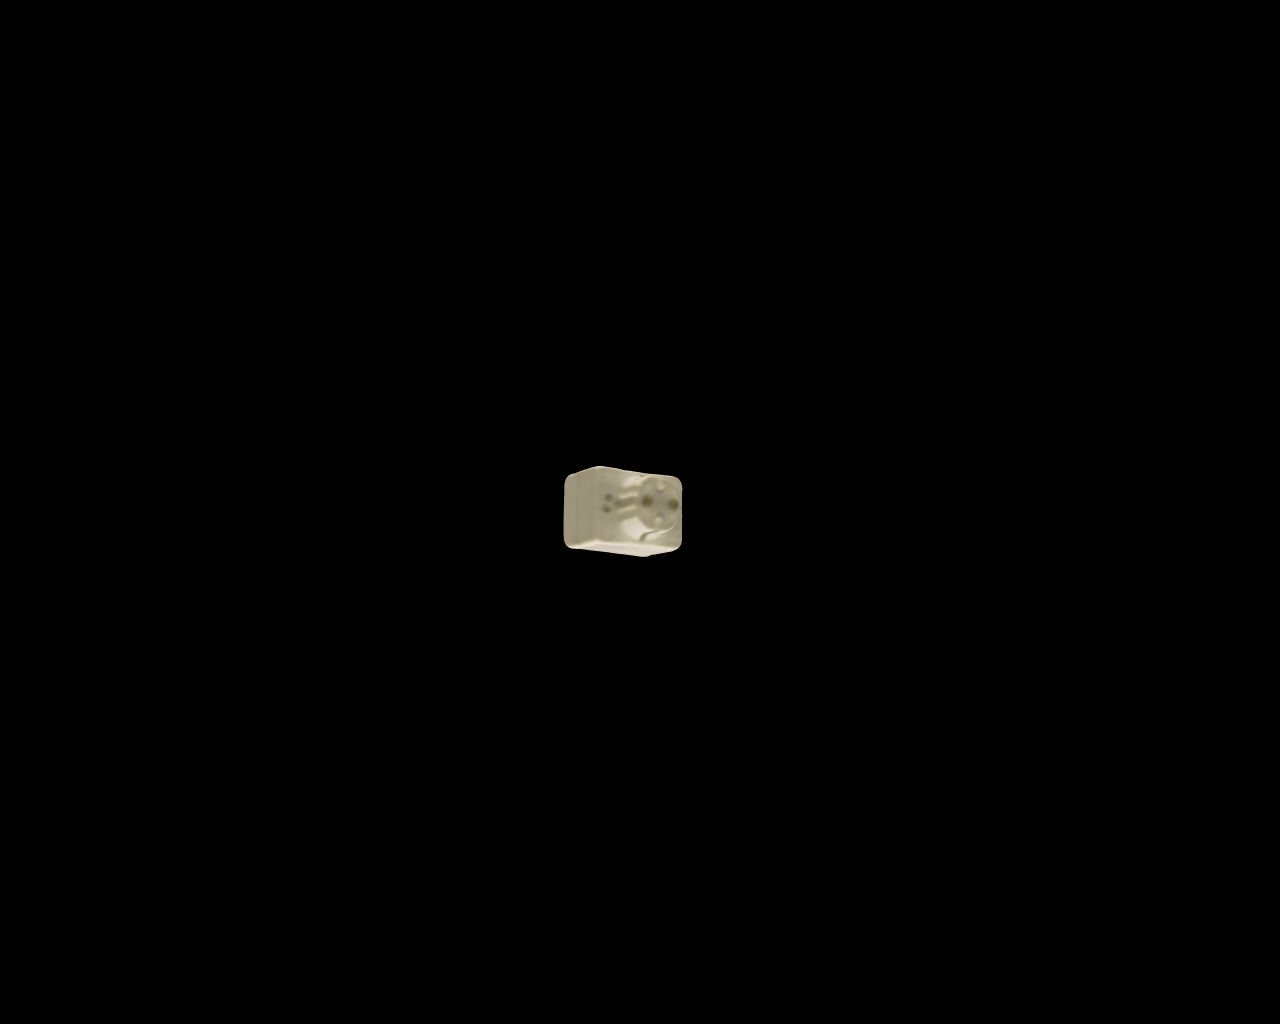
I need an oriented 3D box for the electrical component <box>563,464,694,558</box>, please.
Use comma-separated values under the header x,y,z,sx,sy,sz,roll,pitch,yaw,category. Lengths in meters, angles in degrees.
x,y,z,sx,sy,sz,roll,pitch,yaw,category
0.001,-0.003,0.650,0.066,0.047,0.076,8,-14,-35,electrical component
